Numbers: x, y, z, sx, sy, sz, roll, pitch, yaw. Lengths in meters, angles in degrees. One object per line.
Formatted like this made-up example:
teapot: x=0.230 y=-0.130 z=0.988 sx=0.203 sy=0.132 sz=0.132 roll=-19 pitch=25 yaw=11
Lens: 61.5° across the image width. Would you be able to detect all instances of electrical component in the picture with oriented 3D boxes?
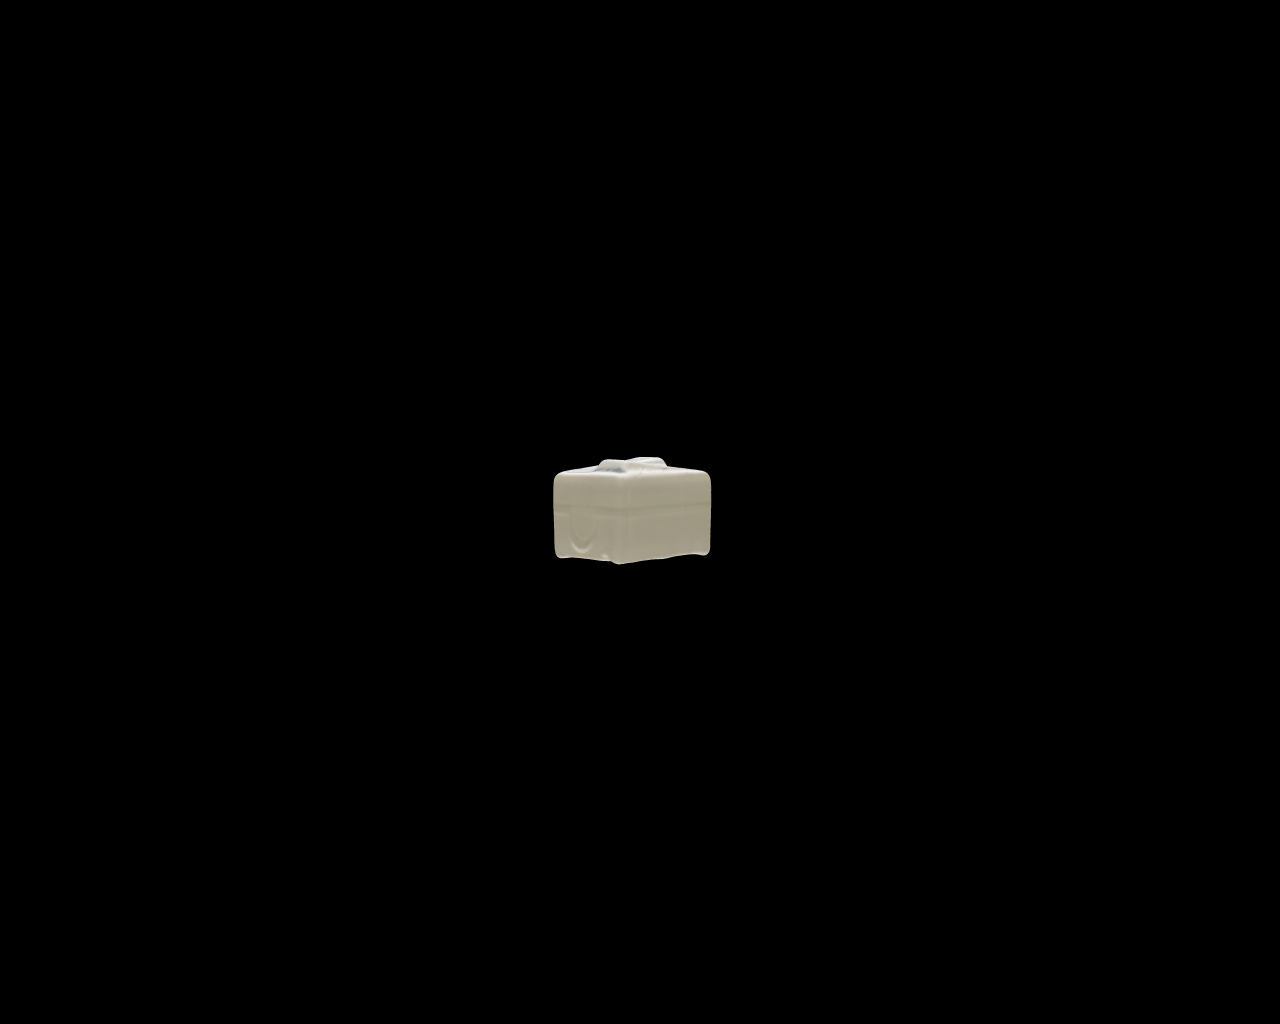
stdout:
electrical component: x=0.001 y=-0.003 z=0.650 sx=0.096 sy=0.061 sz=0.062 roll=-4 pitch=6 yaw=-43
